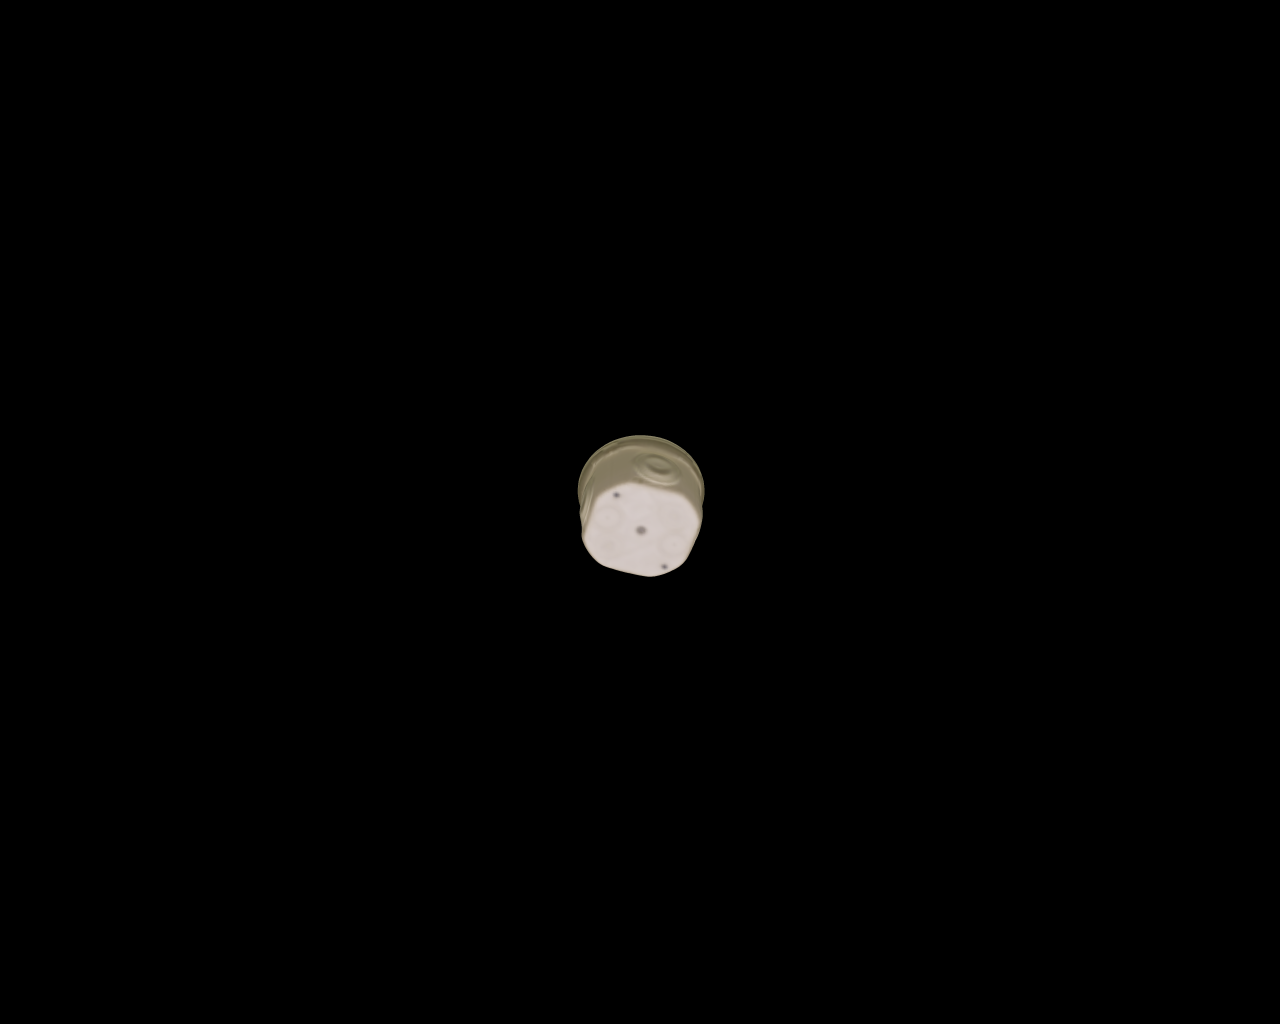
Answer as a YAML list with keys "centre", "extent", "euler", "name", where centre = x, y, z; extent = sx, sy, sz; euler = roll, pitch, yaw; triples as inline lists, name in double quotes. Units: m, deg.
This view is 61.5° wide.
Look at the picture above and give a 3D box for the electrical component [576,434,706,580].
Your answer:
- centre: [0.001, -0.003, 0.650]
  extent: [0.080, 0.080, 0.051]
  euler: [0, 34, 0]
  name: "electrical component"
